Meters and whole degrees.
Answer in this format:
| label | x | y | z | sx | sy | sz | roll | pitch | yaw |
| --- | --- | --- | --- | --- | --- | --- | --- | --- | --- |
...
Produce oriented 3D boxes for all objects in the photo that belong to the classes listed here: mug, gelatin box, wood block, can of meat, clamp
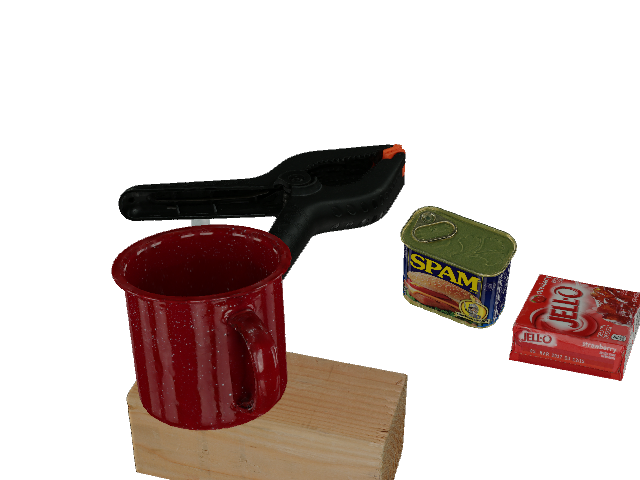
| label | x | y | z | sx | sy | sz | roll | pitch | yaw |
| --- | --- | --- | --- | --- | --- | --- | --- | --- | --- |
| mug | -0.053 | 0.050 | 0.558 | 0.093 | 0.081 | 0.117 | -17 | 28 | -29 |
| gelatin box | 0.173 | 0.056 | 0.715 | 0.073 | 0.030 | 0.089 | 10 | 24 | 21 |
| wood block | -0.040 | 0.149 | 0.866 | 0.206 | 0.090 | 0.090 | 10 | 36 | 14 |
| can of meat | 0.125 | 0.027 | 0.986 | 0.102 | 0.084 | 0.057 | 22 | 52 | 21 |
| clamp | -0.027 | -0.030 | 0.760 | 0.165 | 0.036 | 0.209 | 26 | 39 | 37 |

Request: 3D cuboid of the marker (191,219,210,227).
| label | x | y | z | sx | sy | sz | roll | pitch | yaw |
| --- | --- | --- | --- | --- | --- | --- | --- | --- | --- |
| marker | -0.106 | 0.010 | 0.977 | 0.020 | 0.121 | 0.020 | -6 | 11 | 1 |
